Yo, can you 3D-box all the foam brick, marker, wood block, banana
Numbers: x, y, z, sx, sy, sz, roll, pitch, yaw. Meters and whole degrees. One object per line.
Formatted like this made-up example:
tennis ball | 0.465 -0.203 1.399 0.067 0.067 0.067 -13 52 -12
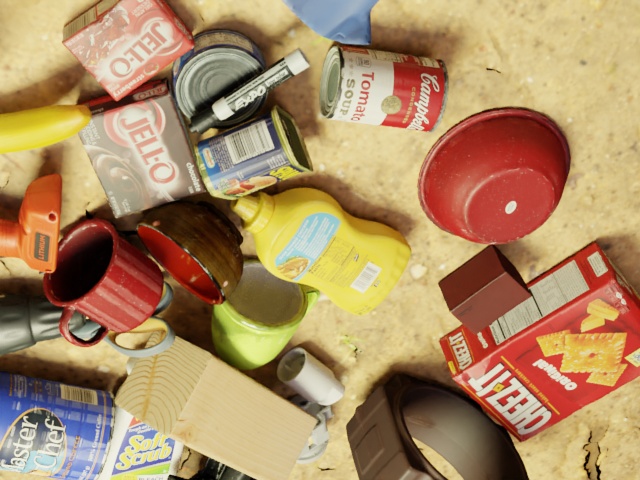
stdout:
foam brick | 0.177 0.053 1.153 0.078 0.051 0.053 -37 125 17
marker | -0.064 -0.128 0.932 0.121 0.020 0.020 -31 128 13
wood block | -0.104 0.181 1.125 0.205 0.090 0.091 40 75 -49
banana | -0.293 -0.094 0.929 0.197 0.069 0.037 -4 87 -2

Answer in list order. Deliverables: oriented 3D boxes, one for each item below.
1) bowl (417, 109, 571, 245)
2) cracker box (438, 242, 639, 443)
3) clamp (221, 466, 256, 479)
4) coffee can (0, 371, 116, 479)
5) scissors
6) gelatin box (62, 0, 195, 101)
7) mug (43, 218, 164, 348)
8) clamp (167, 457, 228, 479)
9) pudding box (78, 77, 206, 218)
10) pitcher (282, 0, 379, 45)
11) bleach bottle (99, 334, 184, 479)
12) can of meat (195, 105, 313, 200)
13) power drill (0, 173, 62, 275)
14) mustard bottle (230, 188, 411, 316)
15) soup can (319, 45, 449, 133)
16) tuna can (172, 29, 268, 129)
bowl | 0.182 -0.049 1.069 0.162 0.055 0.162 -6 130 -7
cracker box | 0.271 0.124 1.215 0.214 0.072 0.164 -35 126 17
clamp | -0.085 0.314 1.294 0.164 0.036 0.210 -12 125 -52
coffee can | -0.301 0.199 1.137 0.140 0.103 0.103 15 124 -23
scissors | -0.234 0.076 1.098 0.202 0.096 0.016 6 148 23
gelatin box | -0.164 -0.173 0.914 0.089 0.030 0.073 -31 128 14
mug | -0.210 0.049 1.030 0.093 0.117 0.081 7 157 39
clamp | -0.131 0.284 1.267 0.120 0.039 0.171 -39 155 -27
pudding box | -0.164 -0.084 0.979 0.090 0.039 0.113 -16 129 1
pitcher | 0.045 -0.285 0.816 0.243 0.145 0.149 -41 137 16
bleach bottle | -0.199 0.205 1.191 0.102 0.068 0.251 4 125 -15
can of meat | -0.060 -0.076 0.972 0.084 0.102 0.057 -21 85 8
power drill | -0.328 -0.028 0.957 0.187 0.057 0.185 4 147 -13
mustard bottle | -0.007 0.001 1.067 0.191 0.058 0.096 27 111 -29
soup can | 0.057 -0.137 0.966 0.102 0.068 0.069 6 127 -15
tuna can | -0.088 -0.142 0.952 0.086 0.034 0.086 -6 129 -7
